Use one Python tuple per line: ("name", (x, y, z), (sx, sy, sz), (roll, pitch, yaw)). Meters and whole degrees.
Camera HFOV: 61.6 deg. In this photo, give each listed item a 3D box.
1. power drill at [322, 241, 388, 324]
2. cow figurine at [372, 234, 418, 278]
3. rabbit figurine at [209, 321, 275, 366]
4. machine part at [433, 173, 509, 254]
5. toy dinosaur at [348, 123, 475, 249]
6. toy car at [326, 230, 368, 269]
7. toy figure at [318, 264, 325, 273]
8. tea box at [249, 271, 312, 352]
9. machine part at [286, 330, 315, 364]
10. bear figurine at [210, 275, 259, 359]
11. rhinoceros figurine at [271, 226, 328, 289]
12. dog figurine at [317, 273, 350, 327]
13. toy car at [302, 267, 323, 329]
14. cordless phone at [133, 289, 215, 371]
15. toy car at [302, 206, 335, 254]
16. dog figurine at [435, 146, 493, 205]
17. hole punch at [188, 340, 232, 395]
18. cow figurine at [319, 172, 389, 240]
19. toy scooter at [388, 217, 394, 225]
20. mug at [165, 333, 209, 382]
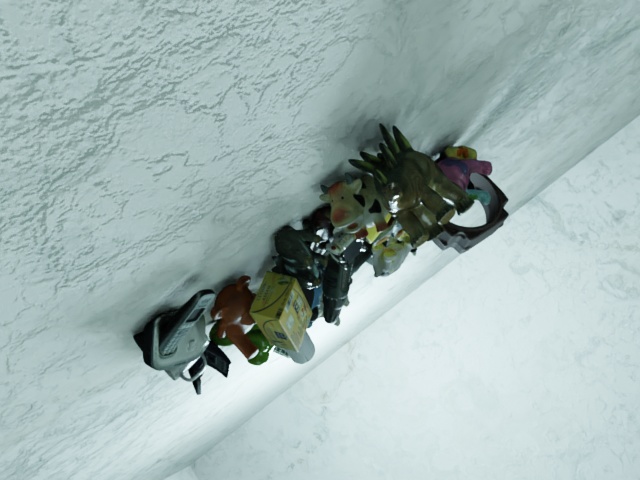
("power drill", (0.080, 0.075, 1.339), (0.207, 0.086, 0.231), (-28, 132, -38))
("cow figurine", (0.195, 0.030, 1.338), (0.167, 0.068, 0.098), (-31, 138, -37))
("rabbit figurine", (-0.173, 0.215, 1.260), (0.170, 0.121, 0.159), (12, 127, -50))
("machine part", (0.337, -0.085, 1.306), (0.201, 0.201, 0.087), (-30, 160, -21))
("toy dinosaur", (0.159, -0.100, 0.903), (0.105, 0.198, 0.471), (-41, 171, 18))
("toy car", (0.055, 0.012, 1.108), (0.073, 0.056, 0.201), (-44, 168, -2))
("toy figure", (0.050, 0.067, 1.404), (0.154, 0.058, 0.064), (-7, 108, -56))
("tea box", (-0.075, 0.147, 1.082), (0.169, 0.068, 0.098), (74, 33, -55))
("machine part", (-0.067, 0.259, 1.420), (0.079, 0.079, 0.243), (-34, 142, -8))
("bear figurine", (-0.153, 0.156, 1.106), (0.120, 0.132, 0.196), (-51, 177, -22))
("rhinoceros figurine", (-0.046, 0.048, 1.061), (0.190, 0.112, 0.073), (82, 22, -57))
("dog figurine", (-0.029, 0.162, 1.486), (0.191, 0.121, 0.172), (-11, -145, 40))
("toy car", (-0.050, 0.117, 1.252), (0.103, 0.109, 0.161), (-91, -169, -72))
("cordless phone", (-0.240, 0.148, 0.994), (0.184, 0.089, 0.146), (-47, 161, 18))
("toy car", (-0.002, -0.003, 1.110), (0.089, 0.053, 0.202), (-32, 162, -27))
("dog figurine", (0.251, -0.125, 1.163), (0.219, 0.192, 0.108), (-11, 124, -16))
("hole punch", (-0.260, 0.273, 1.221), (0.092, 0.116, 0.142), (-23, 158, -20))
("cow figurine", (0.074, -0.070, 0.983), (0.085, 0.127, 0.195), (-23, -170, 31))
("toy scooter", (0.150, -0.049, 1.255), (0.135, 0.075, 0.183), (-36, 161, 1))
("mug", (-0.277, 0.233, 1.114), (0.107, 0.110, 0.080), (-42, 154, -26))
